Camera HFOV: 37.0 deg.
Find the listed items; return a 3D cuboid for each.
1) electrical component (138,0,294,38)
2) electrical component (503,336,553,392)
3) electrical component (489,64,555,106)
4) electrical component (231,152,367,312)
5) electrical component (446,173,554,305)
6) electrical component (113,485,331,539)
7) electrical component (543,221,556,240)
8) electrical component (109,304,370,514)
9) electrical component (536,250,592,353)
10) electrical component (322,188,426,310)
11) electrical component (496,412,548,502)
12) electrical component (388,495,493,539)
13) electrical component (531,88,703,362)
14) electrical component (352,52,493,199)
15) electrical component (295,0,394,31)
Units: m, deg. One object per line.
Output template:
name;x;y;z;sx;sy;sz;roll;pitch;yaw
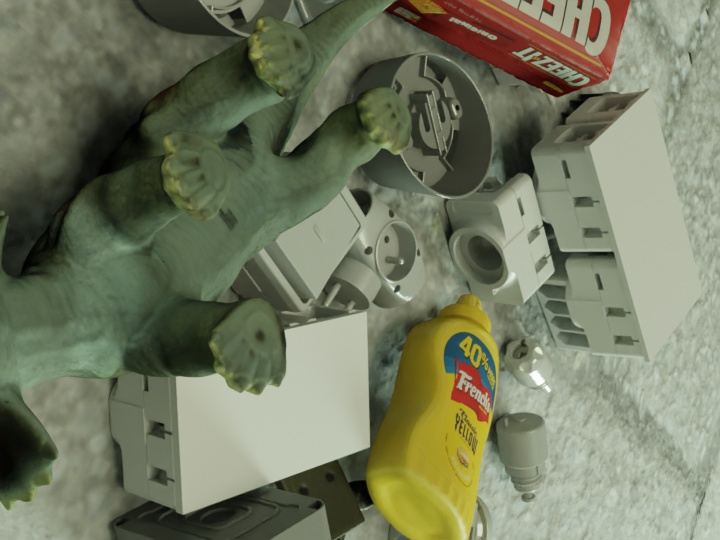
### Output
electrical component;-0.081;-0.177;0.595;0.099;0.064;0.099;-7;100;-47
electrical component;0.145;0.083;0.895;0.061;0.035;0.035;49;60;-43
electrical component;0.144;-0.167;0.855;0.065;0.047;0.076;-54;129;-28
electrical component;-0.040;-0.029;0.659;0.096;0.061;0.061;-55;130;-28
electrical component;0.106;-0.022;0.828;0.056;0.050;0.089;-40;122;-37
electrical component;-0.075;0.163;0.605;0.078;0.113;0.057;-22;107;-44
electrical component;0.161;-0.060;0.893;0.065;0.044;0.044;-46;126;-40
electrical component;-0.068;0.075;0.640;0.150;0.062;0.089;-10;102;-47
electrical component;0.196;0.016;0.934;0.075;0.047;0.083;-48;126;-34
electrical component;0.000;0.000;0.719;0.077;0.044;0.079;52;58;-37
electrical component;0.135;0.154;0.888;0.040;0.040;0.078;-24;112;-44
electrical component;0.061;0.191;0.799;0.057;0.058;0.078;10;87;-45
electrical component;0.204;-0.035;0.857;0.105;0.060;0.186;-40;119;-39
electrical component;0.042;-0.099;0.739;0.099;0.064;0.099;-7;100;-47
electrical component;-0.013;-0.204;0.674;0.059;0.054;0.095;-46;126;-34
